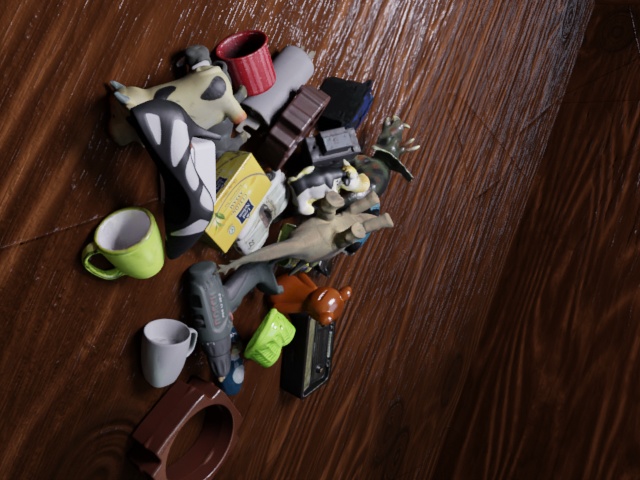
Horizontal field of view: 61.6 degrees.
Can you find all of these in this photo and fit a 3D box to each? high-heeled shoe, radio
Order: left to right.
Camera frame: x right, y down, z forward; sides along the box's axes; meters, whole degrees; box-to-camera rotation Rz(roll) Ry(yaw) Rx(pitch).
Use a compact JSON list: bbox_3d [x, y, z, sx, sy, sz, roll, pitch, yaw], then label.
[{"bbox_3d":[-0.230,-0.078,0.783,0.145,0.086,0.248,3,115,-44],"label":"high-heeled shoe"},{"bbox_3d":[-0.025,0.268,1.353,0.131,0.073,0.229,-15,116,-52],"label":"radio"}]

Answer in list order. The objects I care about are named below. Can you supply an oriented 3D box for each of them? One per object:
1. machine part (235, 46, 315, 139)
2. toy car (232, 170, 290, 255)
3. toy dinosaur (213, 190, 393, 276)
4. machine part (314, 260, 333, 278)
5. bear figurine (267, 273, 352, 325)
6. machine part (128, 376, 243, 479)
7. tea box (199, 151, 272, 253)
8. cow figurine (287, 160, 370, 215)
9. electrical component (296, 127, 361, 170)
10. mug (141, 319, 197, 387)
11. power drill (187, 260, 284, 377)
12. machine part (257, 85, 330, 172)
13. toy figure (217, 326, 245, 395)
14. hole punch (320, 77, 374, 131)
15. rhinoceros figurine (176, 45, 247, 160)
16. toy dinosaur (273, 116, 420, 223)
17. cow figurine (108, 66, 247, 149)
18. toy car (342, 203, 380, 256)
[{"bbox_3d":[-0.085,-0.287,1.022,0.243,0.079,0.079,-56,143,-22],"label":"machine part"},{"bbox_3d":[-0.116,-0.059,1.080,0.202,0.056,0.073,-61,145,-31],"label":"toy car"},{"bbox_3d":[-0.002,-0.003,1.066,0.471,0.198,0.105,-9,66,-52],"label":"toy dinosaur"},{"bbox_3d":[0.008,0.048,1.296,0.138,0.039,0.084,76,22,-69],"label":"machine part"},{"bbox_3d":[-0.020,0.143,1.197,0.120,0.196,0.131,-56,144,-29],"label":"bear figurine"},{"bbox_3d":[-0.260,0.388,1.057,0.201,0.087,0.200,-50,140,-28],"label":"machine part"},{"bbox_3d":[-0.174,-0.074,0.995,0.169,0.068,0.098,-60,144,-20],"label":"tea box"},{"bbox_3d":[0.018,-0.122,1.114,0.167,0.068,0.098,-19,129,-5],"label":"cow figurine"},{"bbox_3d":[0.018,-0.188,1.134,0.115,0.134,0.058,-18,85,-15],"label":"electrical component"},{"bbox_3d":[-0.274,0.204,0.969,0.109,0.081,0.107,-17,130,-57],"label":"mug"},{"bbox_3d":[-0.168,0.127,1.069,0.207,0.086,0.231,-34,118,-39],"label":"power drill"},{"bbox_3d":[-0.054,-0.217,1.039,0.179,0.056,0.179,-54,-176,6],"label":"machine part"},{"bbox_3d":[-0.187,0.248,1.129,0.064,0.058,0.154,-85,179,-74],"label":"toy figure"},{"bbox_3d":[0.054,-0.287,1.197,0.142,0.116,0.092,-60,152,-19],"label":"hole punch"},{"bbox_3d":[-0.187,-0.232,0.908,0.112,0.073,0.190,-27,131,-31],"label":"rhinoceros figurine"},{"bbox_3d":[0.084,-0.126,1.235,0.405,0.192,0.131,-50,138,-33],"label":"toy dinosaur"},{"bbox_3d":[-0.224,-0.198,0.803,0.195,0.086,0.127,-28,130,-4],"label":"cow figurine"},{"bbox_3d":[0.091,-0.042,1.366,0.161,0.109,0.103,-67,164,6],"label":"toy car"}]
